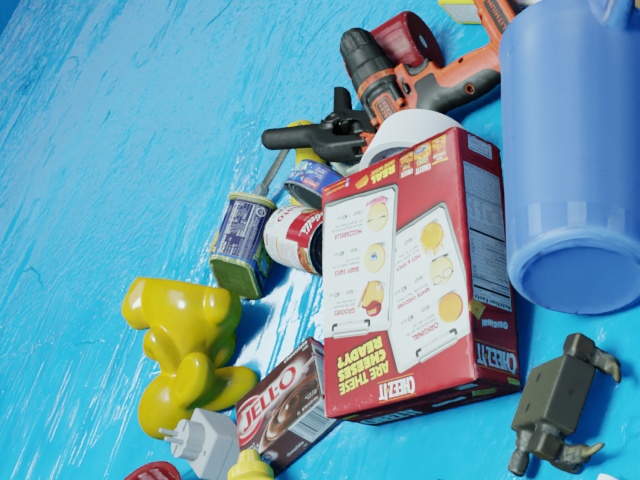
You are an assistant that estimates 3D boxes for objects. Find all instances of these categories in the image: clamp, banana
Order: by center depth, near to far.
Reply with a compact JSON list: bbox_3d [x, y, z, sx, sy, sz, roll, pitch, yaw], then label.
[{"bbox_3d":[0.007,-0.117,1.172,0.120,0.039,0.172,-34,28,-6],"label":"clamp"},{"bbox_3d":[-0.018,-0.093,1.268,0.070,0.037,0.198,-60,22,27],"label":"banana"}]

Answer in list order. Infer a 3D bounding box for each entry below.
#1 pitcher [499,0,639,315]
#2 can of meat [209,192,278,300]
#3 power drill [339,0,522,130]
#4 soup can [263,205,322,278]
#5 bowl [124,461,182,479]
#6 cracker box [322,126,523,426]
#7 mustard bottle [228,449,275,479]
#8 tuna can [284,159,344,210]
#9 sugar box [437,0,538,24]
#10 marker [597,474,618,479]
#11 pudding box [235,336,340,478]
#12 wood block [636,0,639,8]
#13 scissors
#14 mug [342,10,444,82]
[{"bbox_3d":[0.201,-0.061,0.842,0.145,0.149,0.242,-13,49,28],"label":"pitcher"},{"bbox_3d":[-0.081,0.009,1.181,0.057,0.102,0.084,12,64,12],"label":"can of meat"},{"bbox_3d":[0.120,-0.183,1.080,0.188,0.057,0.184,-37,67,25],"label":"power drill"},{"bbox_3d":[-0.007,0.001,1.111,0.068,0.068,0.102,-58,30,-10],"label":"soup can"},{"bbox_3d":[-0.166,0.298,1.026,0.162,0.055,0.162,-35,33,28],"label":"bowl"},{"bbox_3d":[0.080,0.035,0.893,0.164,0.072,0.213,-23,60,43],"label":"cracker box"},{"bbox_3d":[-0.054,0.258,0.893,0.096,0.058,0.191,-38,37,25],"label":"mustard bottle"},{"bbox_3d":[0.006,-0.049,1.130,0.033,0.086,0.086,-57,29,-11],"label":"tuna can"},{"bbox_3d":[0.211,-0.274,1.128,0.093,0.048,0.176,-56,33,-7],"label":"sugar box"},{"bbox_3d":[0.166,0.209,0.688,0.020,0.020,0.121,2,60,56],"label":"marker"},{"bbox_3d":[-0.030,0.159,1.001,0.114,0.039,0.090,-42,31,18],"label":"pudding box"},{"bbox_3d":[0.243,-0.249,0.887,0.091,0.205,0.090,-29,37,36],"label":"wood block"},{"bbox_3d":[-0.072,-0.039,1.269,0.202,0.016,0.096,-50,34,27],"label":"scissors"},{"bbox_3d":[0.085,-0.209,1.192,0.082,0.093,0.117,-28,34,28],"label":"mug"}]
